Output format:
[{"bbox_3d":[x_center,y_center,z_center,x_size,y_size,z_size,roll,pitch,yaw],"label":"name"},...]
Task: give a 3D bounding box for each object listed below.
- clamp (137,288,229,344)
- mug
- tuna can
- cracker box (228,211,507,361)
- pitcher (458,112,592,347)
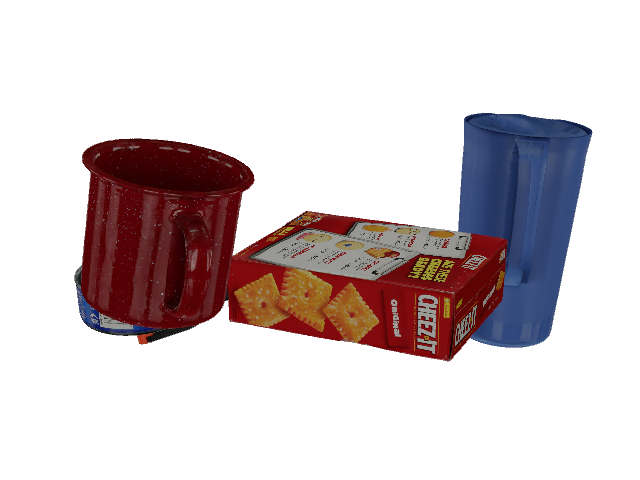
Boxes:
[{"bbox_3d":[-0.126,0.059,1.147,0.120,0.039,0.171,-6,25,35],"label":"clamp"},{"bbox_3d":[-0.083,0.001,0.579,0.093,0.081,0.117,-1,23,-28],"label":"mug"},{"bbox_3d":[-0.138,0.037,0.794,0.086,0.034,0.086,-2,23,1],"label":"tuna can"},{"bbox_3d":[0.046,0.037,0.981,0.214,0.072,0.164,9,20,24],"label":"cracker box"},{"bbox_3d":[0.207,-0.010,1.142,0.148,0.243,0.145,-9,21,-38],"label":"pitcher"}]
